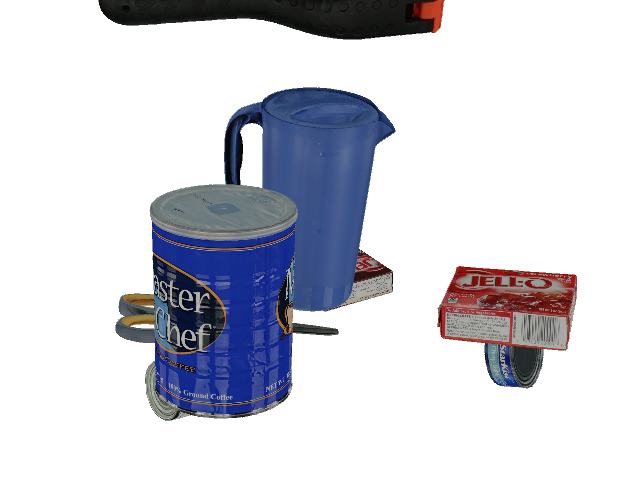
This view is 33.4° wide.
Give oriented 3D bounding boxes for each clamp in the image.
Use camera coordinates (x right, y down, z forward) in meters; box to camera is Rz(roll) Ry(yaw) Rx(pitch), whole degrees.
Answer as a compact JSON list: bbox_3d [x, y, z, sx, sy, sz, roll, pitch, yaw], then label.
[{"bbox_3d":[-0.025,-0.129,0.547,0.171,0.039,0.120,13,41,15],"label":"clamp"}]

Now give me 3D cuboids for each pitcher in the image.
[{"bbox_3d":[-0.018,-0.046,1.225,0.144,0.243,0.149,-20,35,-40],"label":"pitcher"}]

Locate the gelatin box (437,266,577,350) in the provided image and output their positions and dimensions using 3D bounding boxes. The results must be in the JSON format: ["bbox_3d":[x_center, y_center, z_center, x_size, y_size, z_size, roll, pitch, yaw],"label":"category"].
[{"bbox_3d":[0.133,0.046,0.754,0.089,0.030,0.073,5,21,16],"label":"gelatin box"}]

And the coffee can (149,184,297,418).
[{"bbox_3d":[-0.069,0.041,0.766,0.103,0.140,0.103,2,20,-1],"label":"coffee can"}]

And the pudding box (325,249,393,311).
[{"bbox_3d":[0.031,0.054,1.472,0.113,0.039,0.090,-16,26,-24],"label":"pudding box"}]

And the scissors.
[{"bbox_3d":[-0.093,0.078,0.947,0.202,0.016,0.096,10,19,14],"label":"scissors"}]

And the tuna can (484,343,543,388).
[{"bbox_3d":[0.211,0.117,1.163,0.034,0.086,0.086,-1,-1,34],"label":"tuna can"}]

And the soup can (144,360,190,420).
[{"bbox_3d":[-0.132,0.154,1.167,0.102,0.068,0.069,-9,6,-42],"label":"soup can"}]
